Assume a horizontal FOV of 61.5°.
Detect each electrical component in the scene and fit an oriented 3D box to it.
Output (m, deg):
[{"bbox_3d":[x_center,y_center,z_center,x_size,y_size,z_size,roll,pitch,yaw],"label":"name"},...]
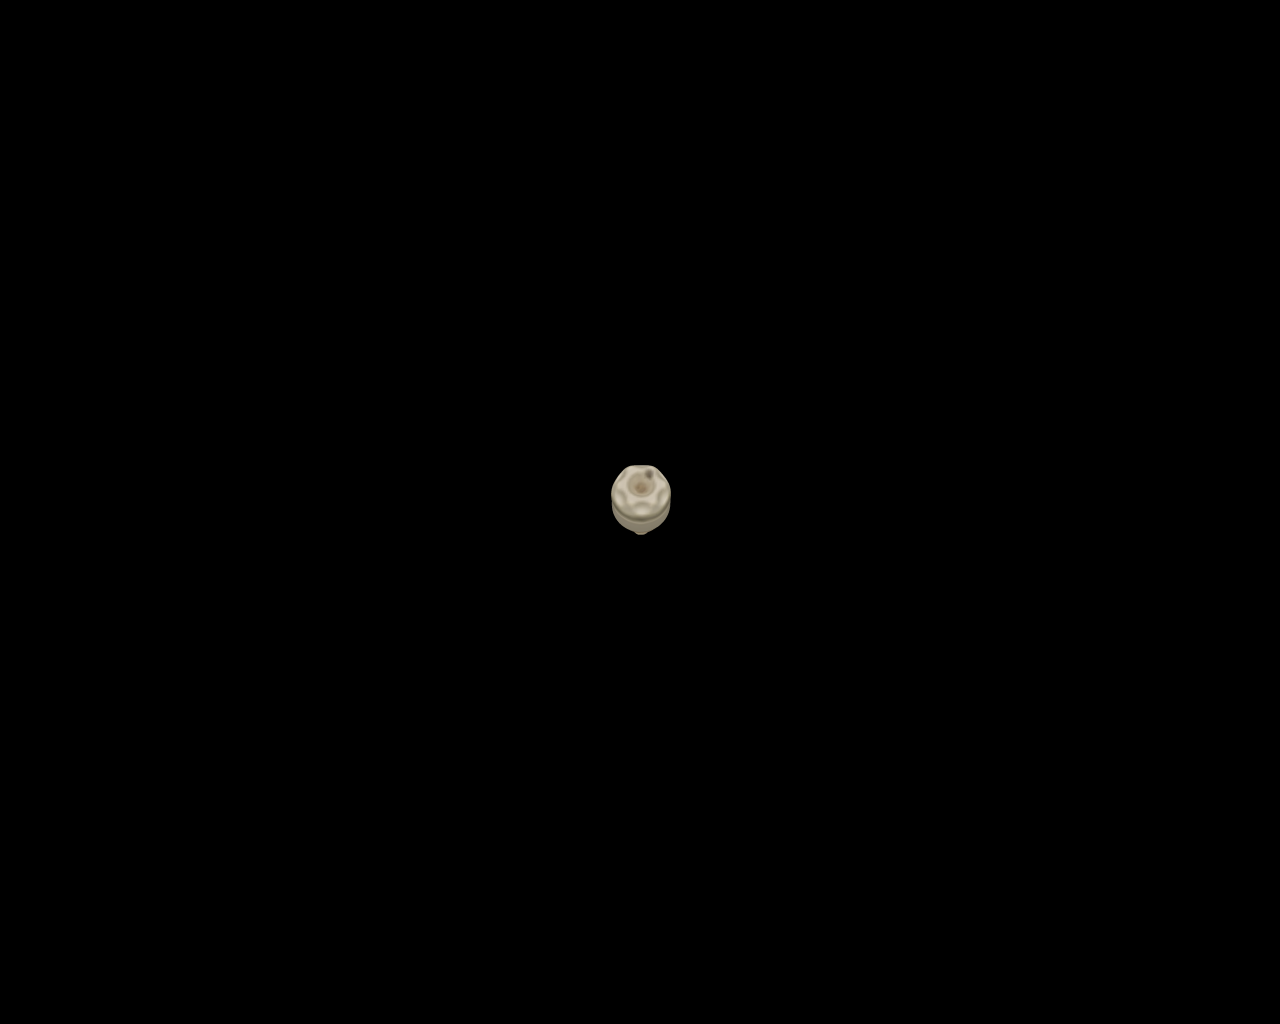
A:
[{"bbox_3d":[0.001,-0.003,0.650,0.035,0.035,0.061,0,-27,0],"label":"electrical component"}]
